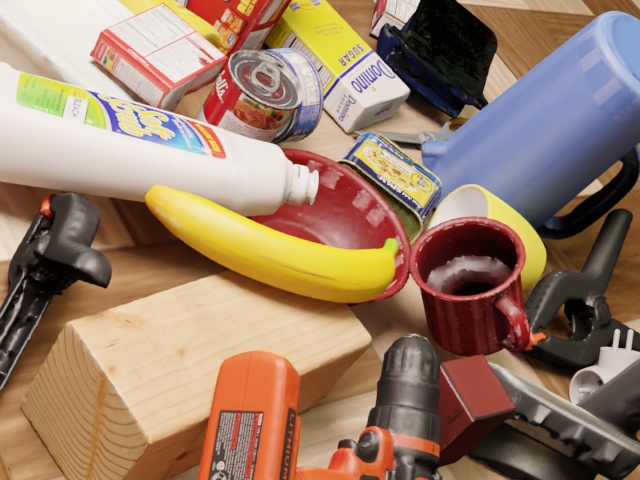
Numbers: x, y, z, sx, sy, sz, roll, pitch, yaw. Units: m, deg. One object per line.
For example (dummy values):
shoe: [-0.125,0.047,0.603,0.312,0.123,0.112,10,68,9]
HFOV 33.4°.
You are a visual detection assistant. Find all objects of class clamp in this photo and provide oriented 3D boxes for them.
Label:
clamp: [0.253,0.057,1.008,0.209,0.036,0.164,-8,82,-38]
clamp: [-0.182,0.026,0.691,0.039,0.120,0.171,46,6,-23]

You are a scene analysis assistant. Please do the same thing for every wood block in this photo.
wood block: [-0.075,0.086,0.702,0.205,0.091,0.090,-18,63,-48]

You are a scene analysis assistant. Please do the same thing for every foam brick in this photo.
foam brick: [0.097,0.131,0.804,0.051,0.078,0.053,-5,55,-43]

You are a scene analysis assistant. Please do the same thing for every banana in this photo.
banana: [-0.023,0.009,0.723,0.197,0.037,0.070,15,22,-28]

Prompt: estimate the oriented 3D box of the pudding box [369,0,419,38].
pudding box: [0.116,-0.249,1.253,0.113,0.039,0.090,26,38,-10]

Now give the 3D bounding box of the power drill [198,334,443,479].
power drill: [0.012,0.129,0.664,0.187,0.057,0.184,29,61,-44]

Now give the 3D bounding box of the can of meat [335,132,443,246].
can of meat: [0.056,-0.045,0.975,0.102,0.058,0.083,38,35,1]

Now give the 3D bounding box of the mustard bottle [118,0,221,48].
mustard bottle: [-0.183,-0.224,0.964,0.191,0.058,0.096,39,17,5]

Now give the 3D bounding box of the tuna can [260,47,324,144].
tuna can: [-0.038,-0.130,0.963,0.033,0.086,0.086,-14,60,-45]

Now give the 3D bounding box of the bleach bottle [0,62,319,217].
bleach bottle: [-0.126,-0.065,0.788,0.250,0.068,0.102,10,27,-14]

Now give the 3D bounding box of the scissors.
scissors: [0.126,-0.090,1.112,0.201,0.016,0.096,-16,61,-47]

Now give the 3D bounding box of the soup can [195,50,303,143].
soup can: [-0.067,-0.099,0.892,0.068,0.102,0.068,22,40,-20]

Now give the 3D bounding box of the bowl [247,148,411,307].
bowl: [-0.006,0.001,0.876,0.162,0.055,0.162,22,40,-20]

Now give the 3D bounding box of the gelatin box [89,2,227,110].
gelatin box: [-0.127,-0.146,0.852,0.073,0.030,0.089,40,37,5]

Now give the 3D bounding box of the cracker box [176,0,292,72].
cracker box: [-0.112,-0.293,1.011,0.214,0.164,0.072,44,35,8]

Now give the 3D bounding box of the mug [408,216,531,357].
mug: [0.130,0.047,0.864,0.093,0.081,0.117,-31,45,-16]

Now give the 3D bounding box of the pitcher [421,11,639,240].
pitcher: [0.228,-0.095,1.008,0.148,0.243,0.145,-13,69,-42]

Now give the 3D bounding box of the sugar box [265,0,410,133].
sugar box: [0.005,-0.193,1.099,0.176,0.048,0.093,46,37,13]
